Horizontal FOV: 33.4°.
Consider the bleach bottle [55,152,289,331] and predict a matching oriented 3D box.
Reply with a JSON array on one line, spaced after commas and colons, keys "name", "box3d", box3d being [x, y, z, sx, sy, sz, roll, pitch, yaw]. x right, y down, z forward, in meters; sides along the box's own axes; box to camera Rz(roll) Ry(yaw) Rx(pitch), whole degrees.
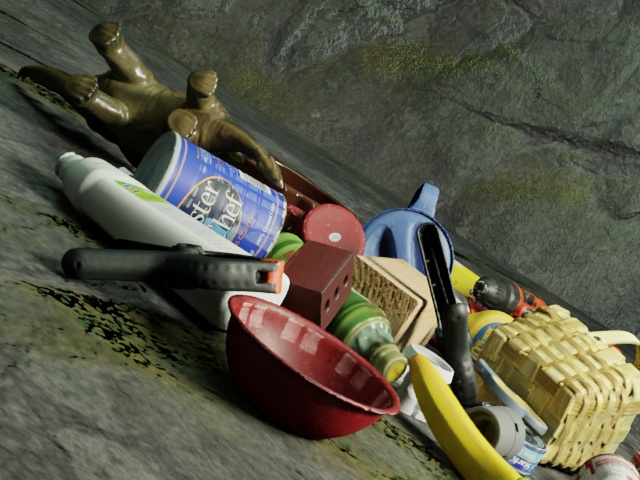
[{"name": "bleach bottle", "box3d": [-0.151, -0.008, 0.996, 0.251, 0.068, 0.102, 35, 6, 25]}]

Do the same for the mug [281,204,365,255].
[{"name": "mug", "box3d": [-0.008, 0.002, 1.233, 0.117, 0.093, 0.082, 43, -35, -2]}]

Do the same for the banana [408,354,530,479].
[{"name": "banana", "box3d": [0.138, 0.182, 0.981, 0.037, 0.070, 0.198, -12, 33, -24]}]

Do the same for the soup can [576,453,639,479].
[{"name": "soup can", "box3d": [0.299, 0.265, 1.093, 0.068, 0.068, 0.102, 34, 9, 7]}]

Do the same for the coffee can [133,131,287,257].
[{"name": "coffee can", "box3d": [-0.121, -0.036, 1.119, 0.140, 0.103, 0.103, 29, 10, -25]}]

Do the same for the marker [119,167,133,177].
[{"name": "marker", "box3d": [-0.184, -0.042, 1.201, 0.121, 0.020, 0.020, 36, 9, 18]}]

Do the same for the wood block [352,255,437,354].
[{"name": "wood block", "box3d": [0.079, 0.080, 1.242, 0.091, 0.090, 0.205, 36, 9, 16]}]

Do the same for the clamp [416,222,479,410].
[{"name": "clamp", "box3d": [0.140, 0.094, 1.141, 0.164, 0.036, 0.210, -99, 175, -51]}]

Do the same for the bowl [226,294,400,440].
[{"name": "bowl", "box3d": [-0.017, 0.109, 0.848, 0.162, 0.055, 0.162, 32, 9, -6]}]

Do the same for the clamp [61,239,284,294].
[{"name": "clamp", "box3d": [-0.118, 0.022, 0.859, 0.172, 0.039, 0.120, 4, 10, 18]}]

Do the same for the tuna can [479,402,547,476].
[{"name": "tuna can", "box3d": [0.198, 0.211, 1.136, 0.086, 0.034, 0.086, 33, 9, -6]}]

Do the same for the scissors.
[{"name": "scissors", "box3d": [0.199, 0.160, 1.207, 0.096, 0.016, 0.202, 42, 5, -18]}]

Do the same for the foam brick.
[{"name": "foam brick", "box3d": [-0.006, 0.045, 1.027, 0.051, 0.053, 0.078, 17, 38, 18]}]

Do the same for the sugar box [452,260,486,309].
[{"name": "sugar box", "box3d": [0.210, 0.089, 1.647, 0.176, 0.093, 0.048, 36, 10, 19]}]

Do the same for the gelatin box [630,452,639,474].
[{"name": "gelatin box", "box3d": [0.351, 0.284, 1.159, 0.030, 0.073, 0.089, 30, 10, -15]}]

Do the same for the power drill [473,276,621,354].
[{"name": "power drill", "box3d": [0.315, 0.119, 1.491, 0.188, 0.057, 0.184, 39, 11, 38]}]

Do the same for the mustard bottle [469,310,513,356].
[{"name": "mustard bottle", "box3d": [0.235, 0.148, 1.403, 0.191, 0.096, 0.058, 34, 10, 4]}]

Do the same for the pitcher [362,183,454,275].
[{"name": "pitcher", "box3d": [0.111, 0.013, 1.494, 0.243, 0.149, 0.145, -109, 176, -89]}]

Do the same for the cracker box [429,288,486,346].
[{"name": "cracker box", "box3d": [0.240, 0.145, 1.521, 0.213, 0.072, 0.164, 33, 8, 2]}]
